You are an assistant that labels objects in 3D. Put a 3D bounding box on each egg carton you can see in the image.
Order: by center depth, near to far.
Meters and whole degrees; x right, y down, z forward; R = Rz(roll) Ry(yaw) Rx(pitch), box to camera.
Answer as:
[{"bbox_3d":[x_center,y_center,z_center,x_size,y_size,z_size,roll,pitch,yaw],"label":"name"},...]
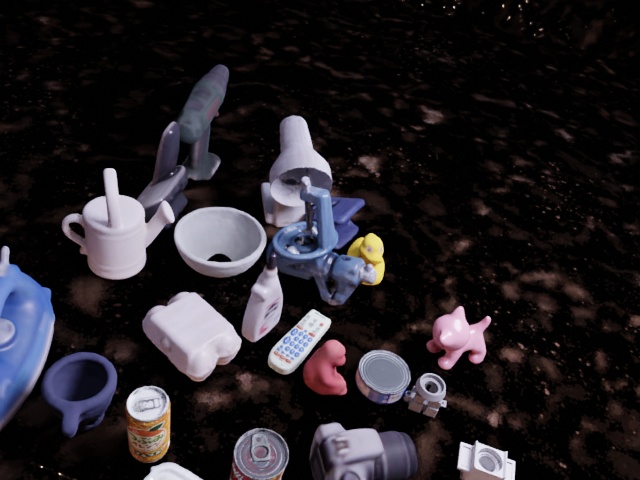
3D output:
[{"bbox_3d":[-0.204,0.150,0.902,0.150,0.069,0.107,36,44,24],"label":"egg carton"}]

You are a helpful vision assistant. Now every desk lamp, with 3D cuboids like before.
[{"bbox_3d":[-0.057,-0.127,1.156,0.118,0.213,0.203,0,41,-15],"label":"desk lamp"}]

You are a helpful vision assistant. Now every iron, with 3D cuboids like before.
[{"bbox_3d":[-0.449,0.136,0.791,0.119,0.141,0.258,1,41,-15],"label":"iron"}]

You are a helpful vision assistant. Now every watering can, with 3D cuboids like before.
[{"bbox_3d":[-0.344,-0.036,0.982,0.173,0.194,0.100,-20,50,-34],"label":"watering can"}]

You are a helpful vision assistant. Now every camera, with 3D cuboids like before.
[{"bbox_3d":[0.068,0.309,0.768,0.137,0.101,0.143,-3,42,-19],"label":"camera"}]

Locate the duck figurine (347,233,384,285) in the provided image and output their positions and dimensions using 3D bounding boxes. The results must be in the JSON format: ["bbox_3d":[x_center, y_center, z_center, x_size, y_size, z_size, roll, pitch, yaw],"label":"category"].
[{"bbox_3d":[0.095,0.025,1.122,0.078,0.086,0.104,-1,42,-17],"label":"duck figurine"}]

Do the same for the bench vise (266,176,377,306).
[{"bbox_3d":[0.012,-0.004,1.027,0.207,0.220,0.121,15,40,1],"label":"bench vise"}]

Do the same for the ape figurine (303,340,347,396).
[{"bbox_3d":[0.015,0.194,0.895,0.076,0.092,0.078,12,40,-2],"label":"ape figurine"}]

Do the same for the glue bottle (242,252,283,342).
[{"bbox_3d":[-0.087,0.087,0.928,0.037,0.173,0.078,29,42,18],"label":"glue bottle"}]

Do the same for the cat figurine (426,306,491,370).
[{"bbox_3d":[0.238,0.161,0.979,0.128,0.118,0.067,-8,44,-24],"label":"cat figurine"}]

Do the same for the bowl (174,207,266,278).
[{"bbox_3d":[-0.186,0.016,1.060,0.167,0.075,0.167,8,40,-7],"label":"bowl"}]

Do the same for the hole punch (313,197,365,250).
[{"bbox_3d":[0.027,-0.049,1.185,0.101,0.091,0.109,29,42,17],"label":"hole punch"}]

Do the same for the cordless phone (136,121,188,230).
[{"bbox_3d":[-0.311,-0.127,1.105,0.094,0.185,0.147,13,40,-1],"label":"cordless phone"}]

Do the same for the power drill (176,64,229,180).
[{"bbox_3d":[-0.254,-0.247,1.245,0.075,0.208,0.229,14,40,1],"label":"power drill"}]

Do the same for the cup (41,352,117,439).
[{"bbox_3d":[-0.318,0.223,0.762,0.092,0.095,0.117,3,41,-12],"label":"cup"}]
